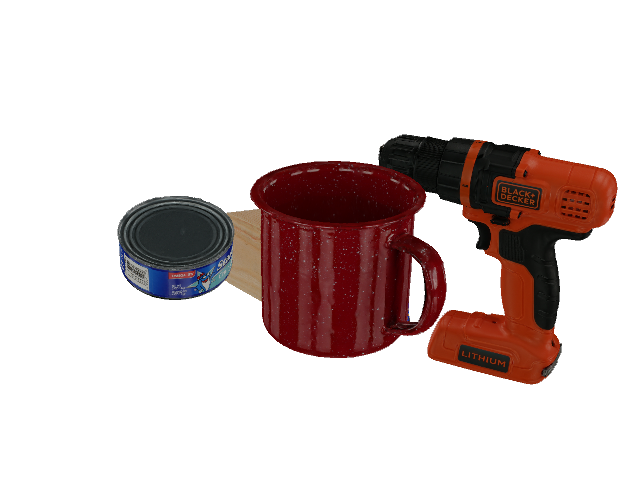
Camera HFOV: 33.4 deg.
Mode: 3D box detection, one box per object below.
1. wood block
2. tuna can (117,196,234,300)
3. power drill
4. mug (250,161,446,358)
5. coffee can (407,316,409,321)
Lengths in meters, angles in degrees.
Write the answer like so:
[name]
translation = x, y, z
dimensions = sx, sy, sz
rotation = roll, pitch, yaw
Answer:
[wood block]
translation = -0.021, 0.031, 1.239
dimensions = 0.090, 0.090, 0.206
rotation = -7, 20, -36
[tuna can]
translation = -0.107, 0.005, 0.796
dimensions = 0.086, 0.034, 0.086
rotation = 3, 39, -3
[power drill]
translation = 0.129, 0.012, 0.842
dimensions = 0.185, 0.188, 0.057
rotation = 14, 31, 22
[mug]
translation = 0.018, 0.014, 0.573
dimensions = 0.117, 0.081, 0.093
rotation = 20, 30, 35
[coffee can]
translation = 0.033, 0.016, 1.017
dimensions = 0.103, 0.140, 0.103
rotation = -2, 26, 1
